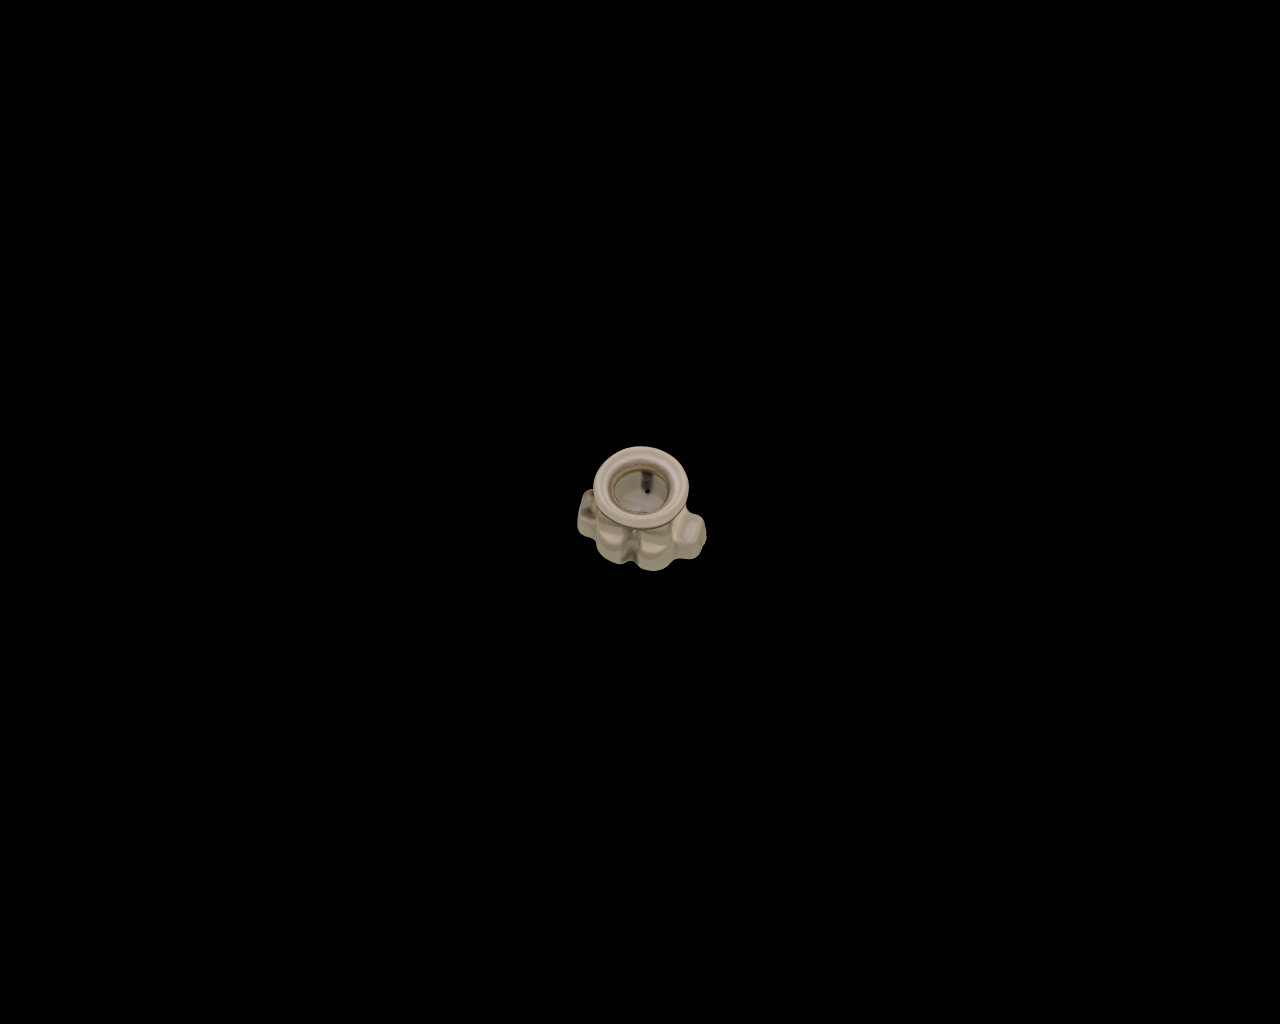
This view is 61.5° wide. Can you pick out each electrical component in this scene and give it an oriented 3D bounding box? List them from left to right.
[{"bbox_3d":[0.001,-0.003,0.650,0.078,0.058,0.056,14,-32,9],"label":"electrical component"}]
